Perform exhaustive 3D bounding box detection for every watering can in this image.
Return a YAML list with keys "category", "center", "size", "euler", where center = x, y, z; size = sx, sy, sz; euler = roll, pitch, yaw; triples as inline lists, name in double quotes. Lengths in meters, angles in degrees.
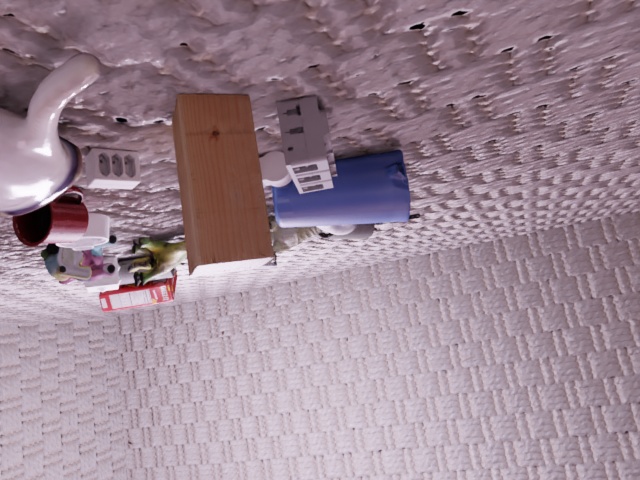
- category: "watering can"
  center: [-0.337, -0.100, 0.542]
  size: [0.347, 0.105, 0.223]
  euler: [-11, 171, 9]

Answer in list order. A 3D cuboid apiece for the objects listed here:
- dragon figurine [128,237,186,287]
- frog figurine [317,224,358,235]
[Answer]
- category: "dragon figurine"
  center: [-0.379, 0.037, 1.386]
  size: [0.244, 0.122, 0.408]
  euler: [-14, -178, -27]
- category: "frog figurine"
  center: [0.003, -0.056, 1.117]
  size: [0.160, 0.122, 0.138]
  euler: [-20, -170, -3]
